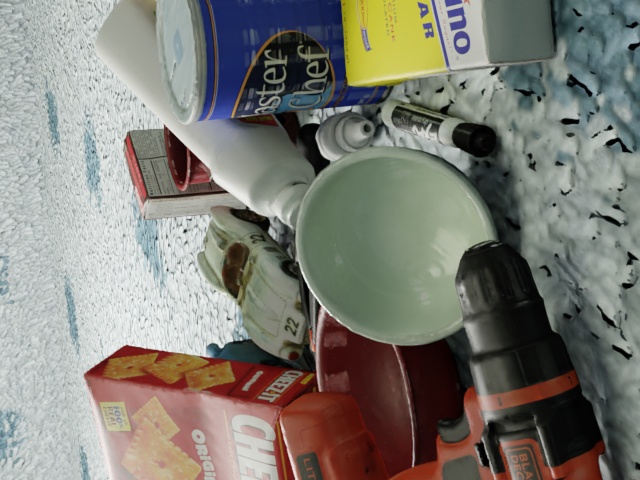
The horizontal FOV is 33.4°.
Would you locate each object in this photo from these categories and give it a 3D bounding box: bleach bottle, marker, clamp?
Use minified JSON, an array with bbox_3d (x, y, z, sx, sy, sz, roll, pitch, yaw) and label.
[{"bbox_3d":[-0.073,-0.092,0.807,0.068,0.102,0.251,-55,53,17],"label":"bleach bottle"},{"bbox_3d":[0.071,-0.069,0.651,0.121,0.020,0.020,-147,52,-63],"label":"marker"},{"bbox_3d":[-0.006,0.001,0.841,0.120,0.039,0.171,135,132,-85],"label":"clamp"}]

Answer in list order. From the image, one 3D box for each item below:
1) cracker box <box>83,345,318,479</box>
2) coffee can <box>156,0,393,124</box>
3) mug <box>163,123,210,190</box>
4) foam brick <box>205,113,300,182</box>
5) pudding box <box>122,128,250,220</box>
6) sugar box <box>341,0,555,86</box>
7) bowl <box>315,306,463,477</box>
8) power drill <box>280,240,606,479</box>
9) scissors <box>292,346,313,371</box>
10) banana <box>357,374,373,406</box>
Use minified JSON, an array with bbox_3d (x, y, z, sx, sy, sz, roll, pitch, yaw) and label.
[{"bbox_3d":[-0.095,0.189,0.942,0.214,0.072,0.164,5,114,31],"label":"cracker box"},{"bbox_3d":[-0.030,-0.136,0.723,0.103,0.140,0.103,172,90,-70],"label":"coffee can"},{"bbox_3d":[-0.092,-0.091,0.992,0.117,0.081,0.093,-127,34,-53],"label":"mug"},{"bbox_3d":[-0.061,-0.088,0.916,0.051,0.078,0.053,118,138,-57],"label":"foam brick"},{"bbox_3d":[-0.131,-0.068,1.061,0.039,0.113,0.090,113,143,-50],"label":"pudding box"},{"bbox_3d":[0.064,-0.139,0.607,0.176,0.048,0.093,-169,72,-70],"label":"sugar box"},{"bbox_3d":[0.051,0.102,0.718,0.162,0.055,0.162,172,90,-70],"label":"bowl"},{"bbox_3d":[0.062,0.107,0.587,0.188,0.057,0.184,-21,83,44],"label":"power drill"},{"bbox_3d":[-0.023,0.081,0.966,0.202,0.016,0.096,-140,46,-61],"label":"scissors"},{"bbox_3d":[0.029,0.157,0.835,0.069,0.037,0.198,-77,-5,-59],"label":"banana"}]
